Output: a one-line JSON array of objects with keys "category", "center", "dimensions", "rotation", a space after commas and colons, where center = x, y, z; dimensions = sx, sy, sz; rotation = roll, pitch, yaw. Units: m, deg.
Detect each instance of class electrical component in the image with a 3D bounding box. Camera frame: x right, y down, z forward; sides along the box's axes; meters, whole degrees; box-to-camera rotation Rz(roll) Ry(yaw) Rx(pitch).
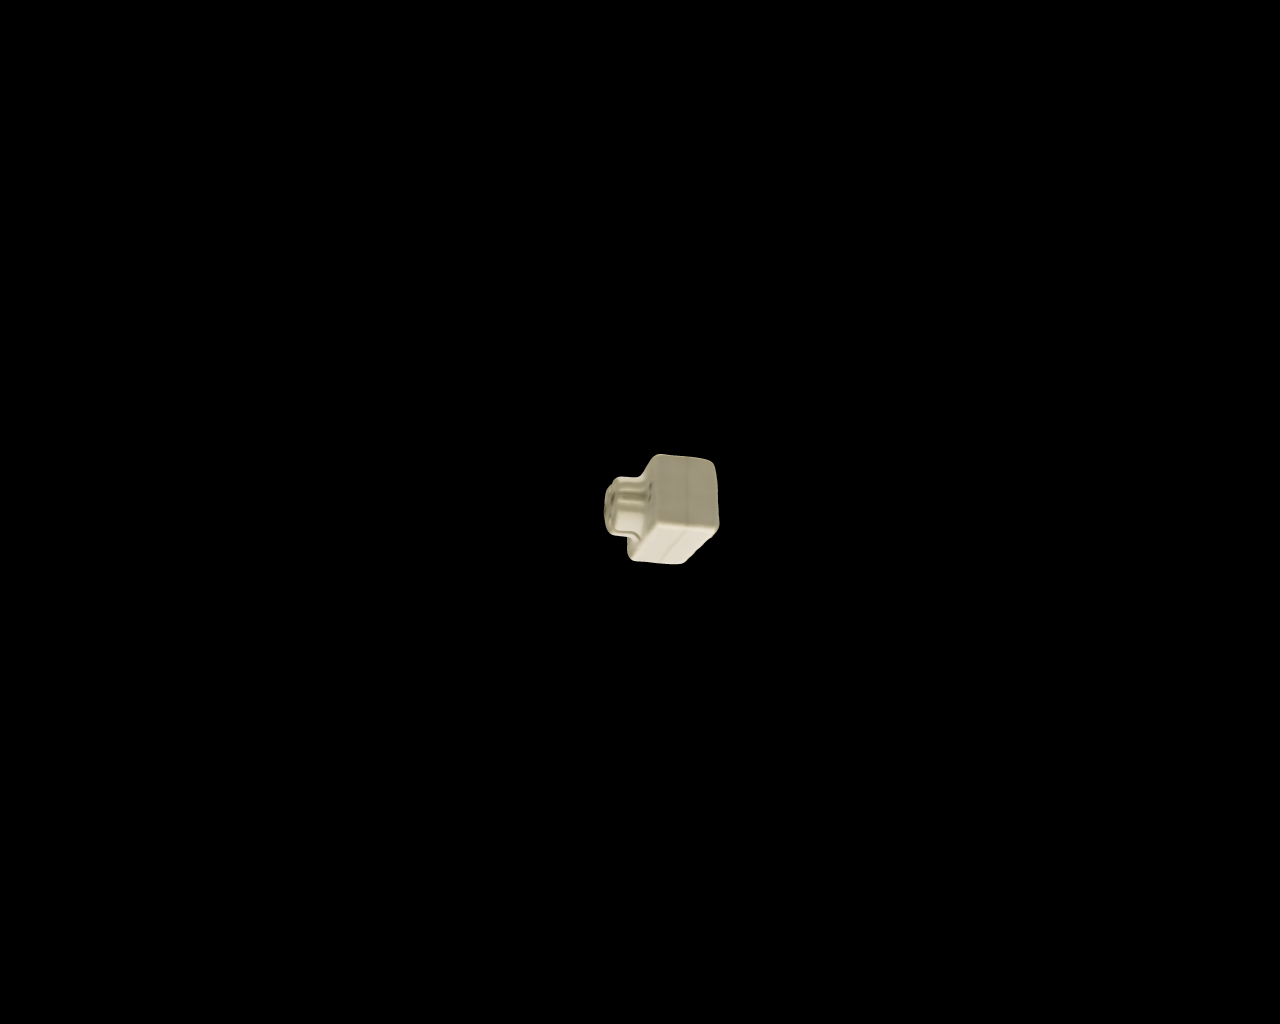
[{"category": "electrical component", "center": [0.001, -0.003, 0.650], "dimensions": [0.077, 0.047, 0.065], "rotation": [6, -23, -14]}]
